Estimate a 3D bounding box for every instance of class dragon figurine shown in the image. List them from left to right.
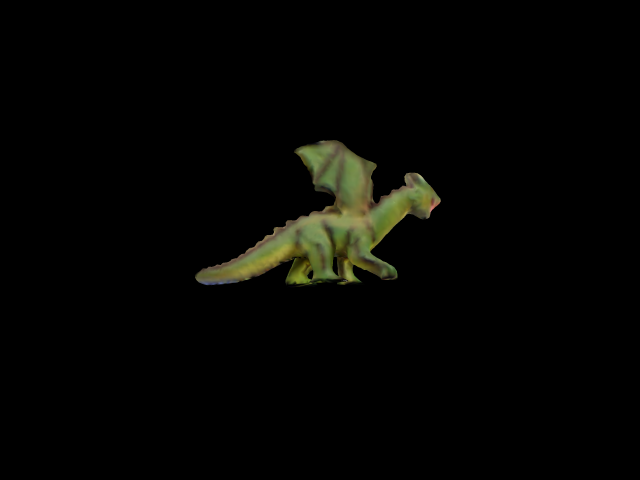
[{"bbox_3d":[0.003,-0.043,0.850,0.410,0.244,0.121,0,-7,-5],"label":"dragon figurine"}]
